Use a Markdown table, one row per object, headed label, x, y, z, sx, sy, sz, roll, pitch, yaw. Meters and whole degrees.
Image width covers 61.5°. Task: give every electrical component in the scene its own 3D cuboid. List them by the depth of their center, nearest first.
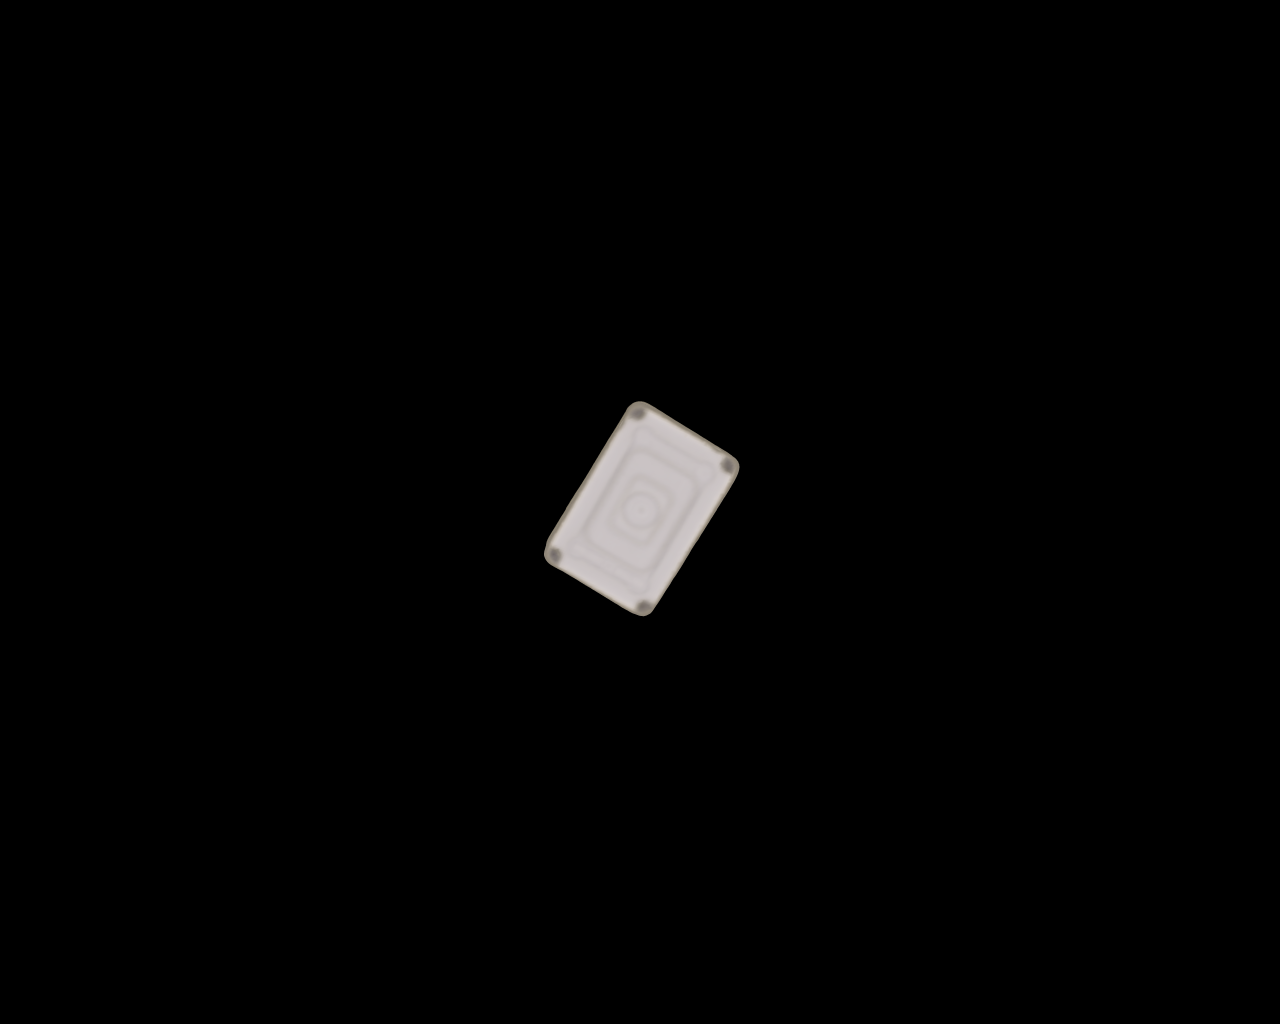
| label | x | y | z | sx | sy | sz | roll | pitch | yaw |
| --- | --- | --- | --- | --- | --- | --- | --- | --- | --- |
| electrical component | 0.001 | -0.003 | 0.650 | 0.078 | 0.113 | 0.057 | 32 | 4 | -2 |
